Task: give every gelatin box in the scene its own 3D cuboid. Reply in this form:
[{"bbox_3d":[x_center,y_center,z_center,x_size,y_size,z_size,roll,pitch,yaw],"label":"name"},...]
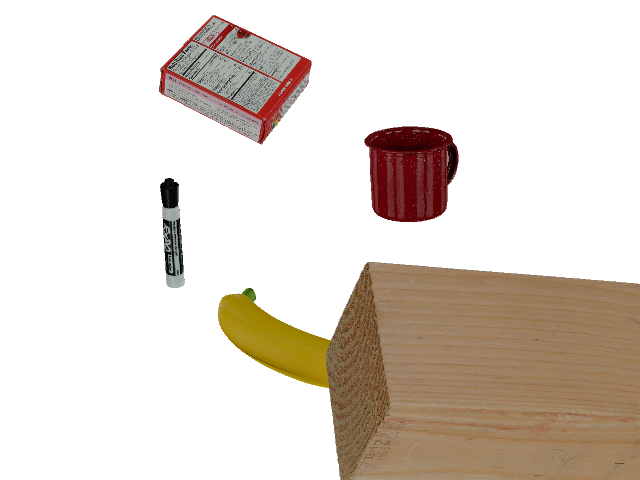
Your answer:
[{"bbox_3d":[-0.062,-0.119,0.784,0.089,0.073,0.030,26,-37,10],"label":"gelatin box"}]

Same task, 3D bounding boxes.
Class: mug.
[{"bbox_3d":[0.104,-0.074,1.148,0.117,0.081,0.093,-21,28,-37],"label":"mug"}]

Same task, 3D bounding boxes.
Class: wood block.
[{"bbox_3d":[0.116,0.080,0.581,0.206,0.091,0.090,5,-41,-15],"label":"wood block"}]

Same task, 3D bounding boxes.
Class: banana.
[{"bbox_3d":[-0.023,0.077,0.842,0.069,0.037,0.198,-26,35,-34],"label":"banana"}]

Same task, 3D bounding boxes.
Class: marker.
[{"bbox_3d":[-0.152,-0.007,1.091,0.020,0.121,0.020,0,28,0],"label":"marker"}]
